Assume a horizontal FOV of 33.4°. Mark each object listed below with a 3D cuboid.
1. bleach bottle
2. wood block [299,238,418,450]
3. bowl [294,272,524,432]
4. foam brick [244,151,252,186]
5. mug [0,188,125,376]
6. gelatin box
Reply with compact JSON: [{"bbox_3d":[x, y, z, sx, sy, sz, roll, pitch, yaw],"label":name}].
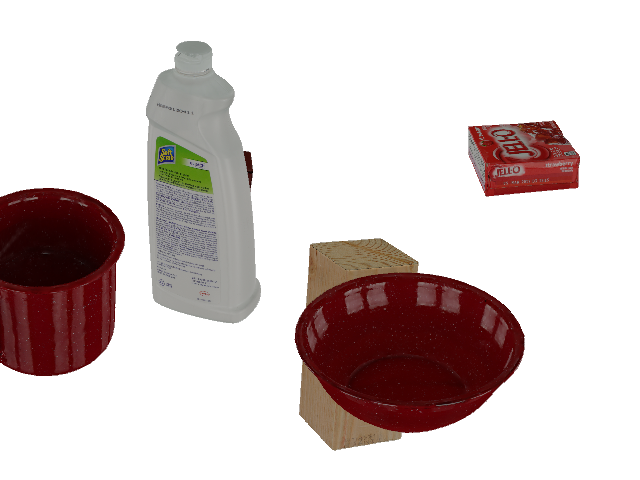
[{"bbox_3d":[-0.102,-0.051,0.938,0.103,0.251,0.068,12,34,14],"label":"bleach bottle"},{"bbox_3d":[0.040,0.111,1.163,0.090,0.206,0.091,-5,20,-25],"label":"wood block"},{"bbox_3d":[0.062,0.087,0.765,0.162,0.055,0.162,0,31,0],"label":"bowl"},{"bbox_3d":[-0.115,-0.067,1.167,0.078,0.051,0.053,4,29,-7],"label":"foam brick"},{"bbox_3d":[-0.174,0.034,0.643,0.093,0.081,0.117,30,45,22],"label":"mug"},{"bbox_3d":[0.161,-0.067,0.852,0.073,0.030,0.089,-4,25,0],"label":"gelatin box"}]
